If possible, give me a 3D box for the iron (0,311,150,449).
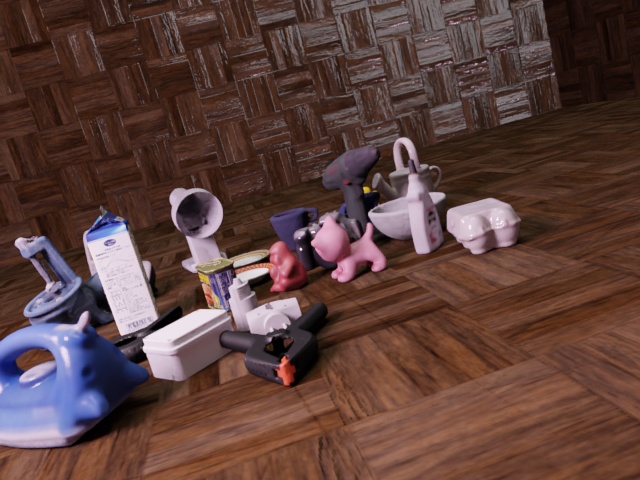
[{"bbox_3d":[-0.354,0.169,0.716,0.257,0.141,0.119,-11,12,20],"label":"iron"}]

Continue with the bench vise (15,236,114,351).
[{"bbox_3d":[-0.513,0.084,1.145,0.121,0.220,0.208,-11,12,19],"label":"bench vise"}]

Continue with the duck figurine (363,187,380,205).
[{"bbox_3d":[0.120,-0.098,1.535,0.105,0.086,0.077,-23,13,-33],"label":"duck figurine"}]

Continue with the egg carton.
[{"bbox_3d":[0.283,-0.027,1.008,0.107,0.069,0.150,-15,11,1],"label":"egg carton"}]

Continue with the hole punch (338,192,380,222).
[{"bbox_3d":[0.095,-0.070,1.419,0.109,0.091,0.101,-19,12,-18],"label":"hole punch"}]

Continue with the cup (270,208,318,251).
[{"bbox_3d":[-0.053,-0.025,1.390,0.117,0.095,0.091,-15,11,2],"label":"cup"}]

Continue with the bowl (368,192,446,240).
[{"bbox_3d":[0.189,-0.044,1.206,0.167,0.075,0.167,-15,11,3],"label":"bowl"}]

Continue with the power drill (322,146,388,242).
[{"bbox_3d":[0.087,-0.100,1.274,0.076,0.208,0.229,-21,12,-25],"label":"power drill"}]

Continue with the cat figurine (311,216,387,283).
[{"bbox_3d":[0.045,0.010,1.025,0.128,0.118,0.067,-18,12,-14],"label":"cat figurine"}]

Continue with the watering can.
[{"bbox_3d":[0.213,-0.150,1.386,0.173,0.194,0.100,-24,14,-36],"label":"watering can"}]

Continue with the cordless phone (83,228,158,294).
[{"bbox_3d":[-0.457,0.058,1.291,0.147,0.185,0.094,-13,12,11],"label":"cordless phone"}]

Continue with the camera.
[{"bbox_3d":[0.011,0.004,1.144,0.143,0.101,0.137,-13,12,14],"label":"camera"}]

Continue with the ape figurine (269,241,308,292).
[{"bbox_3d":[-0.067,0.047,1.058,0.076,0.092,0.078,-15,11,0],"label":"ape figurine"}]

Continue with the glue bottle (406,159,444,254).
[{"bbox_3d":[0.186,-0.065,1.061,0.037,0.173,0.078,-8,14,33],"label":"glue bottle"}]

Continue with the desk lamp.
[{"bbox_3d":[-0.318,-0.030,1.462,0.118,0.214,0.202,-21,12,-24],"label":"desk lamp"}]
